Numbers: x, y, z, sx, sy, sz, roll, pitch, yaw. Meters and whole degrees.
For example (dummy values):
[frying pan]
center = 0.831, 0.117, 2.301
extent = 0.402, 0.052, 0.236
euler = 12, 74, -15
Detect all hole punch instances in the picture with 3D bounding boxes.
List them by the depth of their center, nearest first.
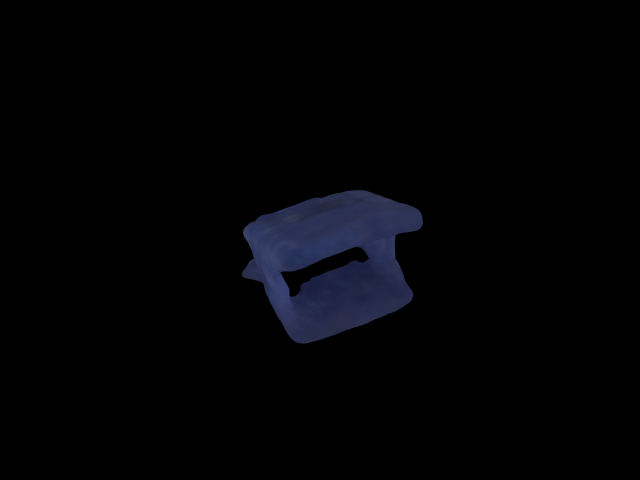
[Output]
[hole punch]
center = 0.004, 0.001, 0.400
extent = 0.109, 0.091, 0.100
euler = -19, 46, -19
